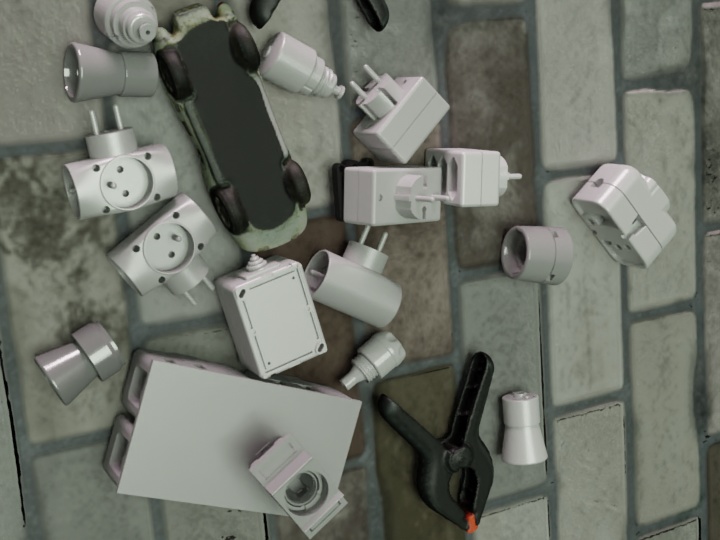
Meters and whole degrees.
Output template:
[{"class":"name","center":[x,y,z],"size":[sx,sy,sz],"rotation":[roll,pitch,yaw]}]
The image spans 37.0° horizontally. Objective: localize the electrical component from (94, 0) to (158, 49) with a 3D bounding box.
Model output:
[{"class":"electrical component","center":[-0.169,-0.184,0.797],"size":[0.040,0.078,0.040],"rotation":[-13,119,-25]}]

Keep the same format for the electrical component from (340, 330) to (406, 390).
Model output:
[{"class":"electrical component","center":[0.009,0.083,0.951],"size":[0.061,0.035,0.035],"rotation":[-39,113,-13]}]

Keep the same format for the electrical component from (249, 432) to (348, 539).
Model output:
[{"class":"electrical component","center":[-0.053,0.166,0.847],"size":[0.042,0.064,0.081],"rotation":[-42,115,-14]}]

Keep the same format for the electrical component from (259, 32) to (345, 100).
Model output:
[{"class":"electrical component","center":[-0.047,-0.162,0.879],"size":[0.078,0.040,0.040],"rotation":[25,87,-28]}]

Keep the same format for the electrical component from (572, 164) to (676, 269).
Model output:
[{"class":"electrical component","center":[0.260,-0.055,1.043],"size":[0.059,0.054,0.095],"rotation":[-48,115,-12]}]

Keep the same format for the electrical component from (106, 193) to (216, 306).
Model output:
[{"class":"electrical component","center":[-0.146,-0.007,0.852],"size":[0.077,0.044,0.079],"rotation":[-42,115,-15]}]

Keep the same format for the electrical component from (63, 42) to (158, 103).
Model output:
[{"class":"electrical component","center":[-0.186,-0.148,0.812],"size":[0.065,0.044,0.044],"rotation":[-4,100,-31]}]

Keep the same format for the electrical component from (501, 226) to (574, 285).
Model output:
[{"class":"electrical component","center":[0.164,-0.015,1.002],"size":[0.047,0.055,0.055],"rotation":[4,97,-23]}]

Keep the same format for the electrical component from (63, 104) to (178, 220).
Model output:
[{"class":"electrical component","center":[-0.187,-0.085,0.819],"size":[0.077,0.044,0.079],"rotation":[-17,106,-23]}]

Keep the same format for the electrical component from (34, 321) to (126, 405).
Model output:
[{"class":"electrical component","center":[-0.216,0.071,0.830],"size":[0.055,0.045,0.045],"rotation":[-34,112,-18]}]

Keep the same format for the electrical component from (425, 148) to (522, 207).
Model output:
[{"class":"electrical component","center":[0.106,-0.083,0.954],"size":[0.077,0.066,0.047],"rotation":[-4,100,-26]}]

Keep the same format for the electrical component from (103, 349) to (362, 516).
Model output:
[{"class":"electrical component","center":[-0.105,0.136,0.888],"size":[0.186,0.060,0.105],"rotation":[15,92,-28]}]

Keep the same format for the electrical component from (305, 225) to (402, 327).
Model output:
[{"class":"electrical component","center":[0.000,0.000,0.927],"size":[0.077,0.043,0.079],"rotation":[24,87,-28]}]

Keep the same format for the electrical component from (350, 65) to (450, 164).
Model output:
[{"class":"electrical component","center":[0.023,-0.140,0.914],"size":[0.077,0.047,0.065],"rotation":[43,79,-26]}]

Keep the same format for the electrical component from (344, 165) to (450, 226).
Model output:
[{"class":"electrical component","center":[0.041,-0.062,0.908],"size":[0.083,0.076,0.047],"rotation":[-7,102,-43]}]

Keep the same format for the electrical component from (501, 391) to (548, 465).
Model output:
[{"class":"electrical component","center":[0.156,0.150,1.032],"size":[0.044,0.044,0.065],"rotation":[-8,97,-25]}]

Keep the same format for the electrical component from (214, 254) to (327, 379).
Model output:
[{"class":"electrical component","center":[-0.077,0.030,0.884],"size":[0.062,0.061,0.096],"rotation":[-23,108,-21]}]
